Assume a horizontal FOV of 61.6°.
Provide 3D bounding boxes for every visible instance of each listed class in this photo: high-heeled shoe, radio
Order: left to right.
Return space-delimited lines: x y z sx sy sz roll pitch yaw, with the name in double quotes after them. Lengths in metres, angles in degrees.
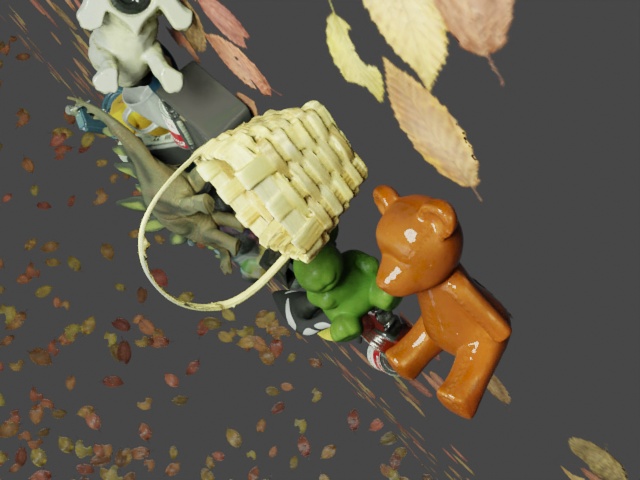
-0.153 -0.150 0.808 0.131 0.073 0.229 43 167 16 "radio"
-0.003 0.111 1.013 0.249 0.086 0.145 20 135 28 "high-heeled shoe"

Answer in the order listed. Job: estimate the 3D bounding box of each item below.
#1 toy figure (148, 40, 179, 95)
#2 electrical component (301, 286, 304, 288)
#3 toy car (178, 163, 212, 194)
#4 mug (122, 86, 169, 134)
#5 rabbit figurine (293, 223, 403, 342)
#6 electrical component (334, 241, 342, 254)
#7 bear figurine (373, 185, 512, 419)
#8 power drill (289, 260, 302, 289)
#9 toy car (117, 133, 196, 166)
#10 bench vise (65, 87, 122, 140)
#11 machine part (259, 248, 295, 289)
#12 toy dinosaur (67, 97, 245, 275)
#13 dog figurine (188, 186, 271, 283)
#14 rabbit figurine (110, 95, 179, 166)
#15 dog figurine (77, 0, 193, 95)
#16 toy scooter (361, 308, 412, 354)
-0.260 -0.284 0.786 0.058 0.064 0.154 -88 -23 -48 "toy figure"
-0.039 0.073 1.195 0.078 0.045 0.102 51 167 -23 "electrical component"
-0.298 -0.137 1.245 0.103 0.161 0.109 4 166 -13 "toy car"
-0.288 -0.232 0.948 0.081 0.109 0.107 32 175 36 "mug"
0.022 0.039 0.741 0.170 0.121 0.159 39 -159 -57 "rabbit figurine"
-0.002 -0.003 0.892 0.094 0.021 0.063 36 164 37 "electrical component"
0.099 0.052 0.497 0.195 0.132 0.120 48 167 -35 "bear figurine"
-0.077 -0.002 1.039 0.232 0.086 0.207 38 158 24 "power drill"
-0.287 -0.172 1.021 0.202 0.056 0.073 -5 151 13 "toy car"
-0.453 -0.256 1.216 0.240 0.129 0.223 -5 -107 -57 "bench vise"
-0.074 0.046 0.953 0.084 0.039 0.139 48 164 6 "machine part"
-0.279 -0.083 1.009 0.199 0.105 0.470 -4 137 18 "toy dinosaur"
-0.164 -0.008 1.194 0.219 0.191 0.108 25 -163 -2 "dog figurine"
-0.347 -0.226 1.107 0.173 0.122 0.163 54 170 -33 "rabbit figurine"
-0.244 -0.266 0.663 0.121 0.172 0.191 2 -158 -31 "dog figurine"
0.106 0.137 0.859 0.183 0.075 0.135 51 163 -26 "toy scooter"
